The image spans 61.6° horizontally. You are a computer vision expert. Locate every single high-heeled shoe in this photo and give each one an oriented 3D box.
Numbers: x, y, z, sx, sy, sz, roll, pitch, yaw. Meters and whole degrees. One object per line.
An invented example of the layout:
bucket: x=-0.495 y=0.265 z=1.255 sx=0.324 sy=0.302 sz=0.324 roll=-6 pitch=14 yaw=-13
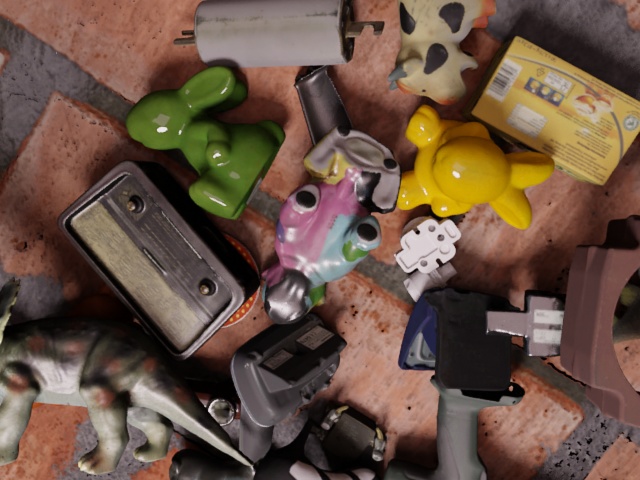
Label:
high-heeled shoe: x=0.010 y=0.340 z=0.666 sx=0.086 sy=0.145 sz=0.248 roll=-23 pitch=110 yaw=33

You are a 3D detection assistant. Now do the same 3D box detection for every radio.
radio: x=-0.190 y=0.019 z=0.657 sx=0.131 sy=0.073 sz=0.229 roll=-41 pitch=92 yaw=11

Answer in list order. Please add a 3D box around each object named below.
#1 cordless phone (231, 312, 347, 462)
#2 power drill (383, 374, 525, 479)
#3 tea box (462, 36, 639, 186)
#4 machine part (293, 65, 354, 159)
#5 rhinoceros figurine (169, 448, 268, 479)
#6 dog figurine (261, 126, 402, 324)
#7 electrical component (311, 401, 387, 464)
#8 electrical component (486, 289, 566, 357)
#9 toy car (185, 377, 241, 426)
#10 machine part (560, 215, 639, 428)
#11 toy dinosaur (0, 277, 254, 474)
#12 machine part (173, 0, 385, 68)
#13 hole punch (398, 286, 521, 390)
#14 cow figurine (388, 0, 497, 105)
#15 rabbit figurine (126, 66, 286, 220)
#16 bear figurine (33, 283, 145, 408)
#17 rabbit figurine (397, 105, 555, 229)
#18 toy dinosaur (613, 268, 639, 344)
cordless phone: x=-0.043 y=0.196 z=0.681 sx=0.089 sy=0.146 sz=0.184 roll=29 pitch=125 yaw=29
power drill: x=0.201 y=0.276 z=0.666 sx=0.232 sy=0.086 sz=0.207 roll=9 pitch=98 yaw=17
tea box: x=0.262 y=-0.143 z=0.606 sx=0.170 sy=0.068 sz=0.098 roll=30 pitch=102 yaw=-2
machine part: x=0.008 y=-0.140 z=0.648 sx=0.084 sy=0.039 sz=0.138 roll=-15 pitch=101 yaw=14
rhinoceros figurine: x=-0.111 y=0.333 z=0.720 sx=0.190 sy=0.073 sz=0.112 roll=11 pitch=66 yaw=1
dog figurine: x=-0.001 y=-0.002 z=0.634 sx=0.108 sy=0.191 sz=0.219 roll=26 pitch=144 yaw=-3
electrical component: x=0.038 y=0.256 z=0.714 sx=0.102 sy=0.045 sz=0.078 roll=38 pitch=100 yaw=-2
electrical component: x=0.251 y=0.095 z=0.612 sx=0.119 sy=0.047 sz=0.074 roll=-2 pitch=91 yaw=17
toy car: x=-0.187 y=0.204 z=0.704 sx=0.202 sy=0.089 sz=0.053 roll=6 pitch=97 yaw=3
machine part: x=0.355 y=0.081 z=0.530 sx=0.201 sy=0.087 sz=0.201 roll=6 pitch=91 yaw=2
toy dinosaur: x=-0.266 y=0.148 z=0.602 sx=0.405 sy=0.131 sz=0.192 roll=9 pitch=82 yaw=-17
machine part: x=-0.049 y=-0.234 z=0.603 sx=0.243 sy=0.079 sz=0.079 roll=2 pitch=101 yaw=15
hole punch: x=0.163 y=0.116 z=0.648 sx=0.142 sy=0.092 sz=0.115 roll=10 pitch=82 yaw=-21
cow figurine: x=0.121 y=-0.246 z=0.593 sx=0.127 sy=0.085 sz=0.194 roll=-16 pitch=95 yaw=10
rabbit figurine: x=-0.137 y=-0.123 z=0.622 sx=0.170 sy=0.121 sz=0.159 roll=31 pitch=95 yaw=-4
bear figurine: x=-0.335 y=0.135 z=0.689 sx=0.196 sy=0.132 sz=0.120 roll=-36 pitch=68 yaw=17
rabbit figurine: x=0.158 y=-0.068 z=0.578 sx=0.162 sy=0.173 sz=0.121 roll=23 pitch=98 yaw=5
toy dinosaur: x=0.495 y=0.036 z=0.598 sx=0.472 sy=0.105 sz=0.198 roll=-21 pitch=98 yaw=10
